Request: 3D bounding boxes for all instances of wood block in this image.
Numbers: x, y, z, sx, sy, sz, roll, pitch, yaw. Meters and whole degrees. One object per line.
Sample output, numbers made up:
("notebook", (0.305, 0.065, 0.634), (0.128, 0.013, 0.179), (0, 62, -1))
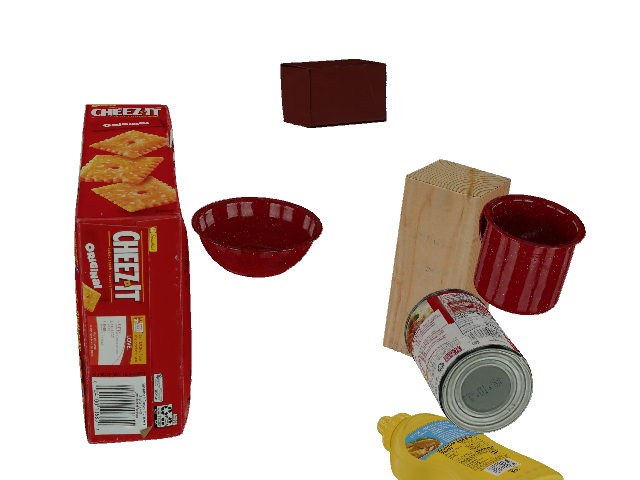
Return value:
("wood block", (0.140, 0.026, 1.192), (0.090, 0.206, 0.090), (19, 25, 28))

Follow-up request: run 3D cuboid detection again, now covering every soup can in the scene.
("soup can", (0.105, 0.084, 0.765), (0.068, 0.068, 0.102), (0, 20, -10))

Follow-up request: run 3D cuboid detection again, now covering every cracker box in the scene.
("cracker box", (-0.131, 0.013, 0.752), (0.072, 0.164, 0.214), (-2, 26, -9))

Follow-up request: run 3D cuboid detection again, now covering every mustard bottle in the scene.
("mustard bottle", (0.121, 0.206, 0.984), (0.096, 0.058, 0.192), (-16, 25, -36))

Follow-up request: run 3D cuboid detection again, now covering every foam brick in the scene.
("foam brick", (0.012, -0.127, 0.916), (0.078, 0.051, 0.053), (-8, 17, -28))

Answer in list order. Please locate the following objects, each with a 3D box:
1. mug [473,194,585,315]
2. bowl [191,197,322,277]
("mug", (0.183, 0.009, 0.995), (0.093, 0.081, 0.117), (-10, 36, -28))
("bowl", (-0.080, 0.001, 1.321), (0.162, 0.055, 0.162), (4, 25, -2))
